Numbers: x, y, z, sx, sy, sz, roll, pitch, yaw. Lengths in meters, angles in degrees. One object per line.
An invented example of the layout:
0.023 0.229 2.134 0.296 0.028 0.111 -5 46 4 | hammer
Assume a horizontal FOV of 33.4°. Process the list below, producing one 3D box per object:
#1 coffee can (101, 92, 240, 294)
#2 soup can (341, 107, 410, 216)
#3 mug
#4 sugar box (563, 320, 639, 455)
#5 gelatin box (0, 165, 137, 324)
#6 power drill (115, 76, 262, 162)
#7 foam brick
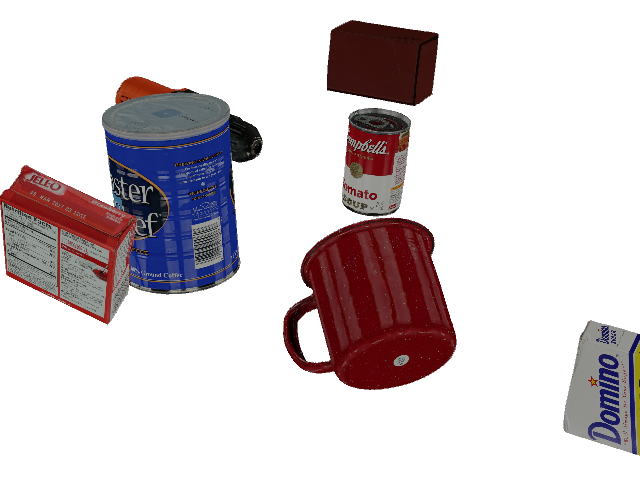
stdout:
-0.122 -0.041 0.885 0.103 0.140 0.103 -2 25 1 | coffee can
0.060 -0.086 1.175 0.068 0.102 0.068 4 29 -2 | soup can
0.029 0.049 0.700 0.117 0.081 0.093 -22 -33 12 | mug
0.289 0.134 0.855 0.176 0.093 0.048 13 26 20 | sugar box
-0.150 0.004 0.635 0.073 0.030 0.089 25 -36 4 | gelatin box
-0.137 -0.065 1.117 0.185 0.188 0.057 26 36 31 | power drill
0.050 -0.145 0.866 0.078 0.051 0.052 13 24 19 | foam brick
